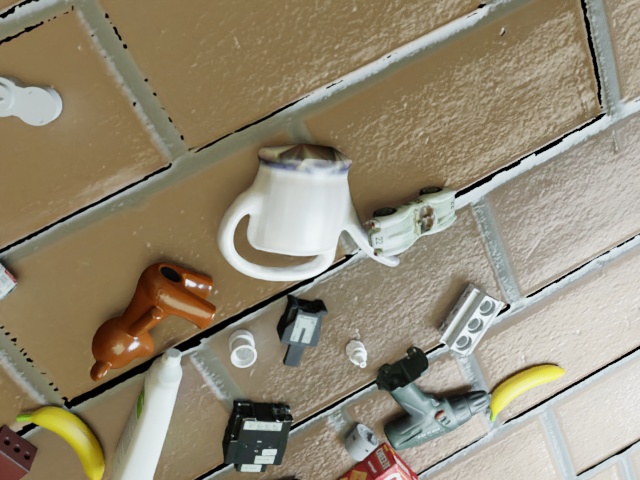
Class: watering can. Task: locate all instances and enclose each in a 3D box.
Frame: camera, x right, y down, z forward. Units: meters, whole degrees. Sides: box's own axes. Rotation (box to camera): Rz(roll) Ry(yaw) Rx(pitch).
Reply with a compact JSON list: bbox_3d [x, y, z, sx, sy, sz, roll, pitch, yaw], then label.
[{"bbox_3d":[0.003,-0.042,0.840,0.348,0.105,0.222,0,107,-31],"label":"watering can"}]
